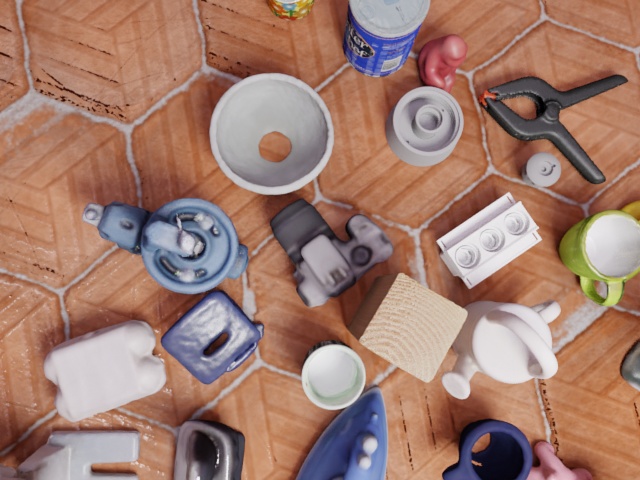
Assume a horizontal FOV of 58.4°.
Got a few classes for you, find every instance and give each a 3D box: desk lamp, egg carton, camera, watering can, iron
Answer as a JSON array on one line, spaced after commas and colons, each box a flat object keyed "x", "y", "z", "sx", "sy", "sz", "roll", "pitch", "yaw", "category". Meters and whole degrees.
[{"x": -0.345, "y": 0.296, "z": 0.680, "sx": 0.203, "sy": 0.213, "sz": 0.118, "roll": -1, "pitch": 85, "yaw": -1, "category": "desk lamp"}, {"x": -0.286, "y": 0.172, "z": 0.765, "sx": 0.150, "sy": 0.069, "sz": 0.107, "roll": -20, "pitch": 86, "yaw": -3, "category": "egg carton"}, {"x": 0.007, "y": 0.003, "z": 0.772, "sx": 0.143, "sy": 0.101, "sz": 0.137, "roll": -36, "pitch": 87, "yaw": -4, "category": "camera"}, {"x": 0.232, "y": 0.135, "z": 0.720, "sx": 0.101, "sy": 0.194, "sz": 0.173, "roll": 33, "pitch": 85, "yaw": 2, "category": "watering can"}, {"x": 0.031, "y": 0.317, "z": 0.725, "sx": 0.118, "sy": 0.141, "sz": 0.258, "roll": 22, "pitch": 85, "yaw": 1, "category": "iron"}]

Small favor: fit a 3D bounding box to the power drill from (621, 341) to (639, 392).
[{"x": 0.480, "y": 0.180, "z": 0.716, "sx": 0.229, "sy": 0.208, "sz": 0.076, "roll": 38, "pitch": 85, "yaw": 2, "category": "power drill"}]

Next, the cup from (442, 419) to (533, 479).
[{"x": 0.208, "y": 0.283, "z": 0.756, "sx": 0.118, "sy": 0.095, "sz": 0.092, "roll": -24, "pitch": 86, "yaw": -3, "category": "cup"}]

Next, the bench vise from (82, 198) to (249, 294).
[{"x": -0.200, "y": 0.006, "z": 0.706, "sx": 0.207, "sy": 0.219, "sz": 0.121, "roll": 0, "pitch": 85, "yaw": -1, "category": "bench vise"}]

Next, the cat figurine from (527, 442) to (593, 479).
[{"x": 0.341, "y": 0.331, "z": 0.744, "sx": 0.128, "sy": 0.117, "sz": 0.067, "roll": 32, "pitch": 85, "yaw": 1, "category": "cat figurine"}]

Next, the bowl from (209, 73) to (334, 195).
[{"x": -0.065, "y": -0.140, "z": 0.795, "sx": 0.167, "sy": 0.074, "sz": 0.167, "roll": 0, "pitch": 85, "yaw": -2, "category": "bowl"}]

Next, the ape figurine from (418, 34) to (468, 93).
[{"x": 0.178, "y": -0.256, "z": 0.804, "sx": 0.078, "sy": 0.092, "sz": 0.076, "roll": -35, "pitch": 87, "yaw": -4, "category": "ape figurine"}]

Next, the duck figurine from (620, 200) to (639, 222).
[{"x": 0.465, "y": -0.021, "z": 0.794, "sx": 0.104, "sy": 0.086, "sz": 0.077, "roll": -22, "pitch": 86, "yaw": -3, "category": "duck figurine"}]

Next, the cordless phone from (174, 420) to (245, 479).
[{"x": -0.149, "y": 0.307, "z": 0.699, "sx": 0.094, "sy": 0.185, "sz": 0.148, "roll": 2, "pitch": 85, "yaw": -1, "category": "cordless phone"}]

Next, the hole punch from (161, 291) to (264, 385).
[{"x": -0.139, "y": 0.129, "z": 0.762, "sx": 0.109, "sy": 0.091, "sz": 0.101, "roll": -43, "pitch": 87, "yaw": -4, "category": "hole punch"}]
